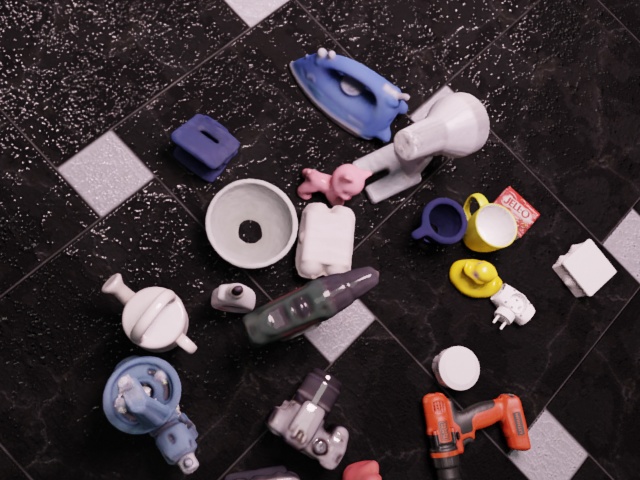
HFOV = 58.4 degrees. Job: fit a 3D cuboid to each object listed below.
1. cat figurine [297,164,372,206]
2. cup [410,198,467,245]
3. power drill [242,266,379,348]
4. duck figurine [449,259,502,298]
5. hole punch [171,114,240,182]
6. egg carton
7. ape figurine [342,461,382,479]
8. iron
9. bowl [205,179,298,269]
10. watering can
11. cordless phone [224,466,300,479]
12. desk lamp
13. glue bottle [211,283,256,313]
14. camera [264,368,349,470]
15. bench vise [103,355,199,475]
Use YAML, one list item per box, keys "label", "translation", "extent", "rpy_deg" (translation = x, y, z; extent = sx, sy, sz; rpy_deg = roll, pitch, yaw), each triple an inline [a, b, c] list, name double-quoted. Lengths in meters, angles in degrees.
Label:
- label: "cat figurine"
  translation: [0.029, -0.113, 1.090]
  extent: [0.128, 0.117, 0.067]
  rpy_deg: [12, 74, -8]
- label: "cup"
  translation: [0.218, -0.021, 1.119]
  extent: [0.118, 0.095, 0.091]
  rpy_deg: [-26, 83, -16]
- label: "power drill"
  translation: [-0.024, 0.115, 0.976]
  extent: [0.230, 0.208, 0.075]
  rpy_deg: [-24, 82, -16]
- label: "duck figurine"
  translation: [0.316, 0.070, 1.121]
  extent: [0.104, 0.086, 0.077]
  rpy_deg: [23, 73, -5]
- label: "hole punch"
  translation: [-0.214, -0.182, 1.071]
  extent: [0.108, 0.091, 0.101]
  rpy_deg: [35, 72, -1]
- label: "egg carton"
  translation: [0.010, 0.004, 1.083]
  extent: [0.107, 0.069, 0.150]
  rpy_deg: [8, 75, -10]
- label: "ape figurine"
  translation: [0.081, 0.419, 0.984]
  extent: [0.076, 0.092, 0.078]
  rpy_deg: [33, 72, -2]
- label: "iron"
  translation: [0.058, -0.311, 1.132]
  extent: [0.258, 0.141, 0.119]
  rpy_deg: [31, 72, -3]
- label: "bowl"
  translation: [-0.127, -0.023, 1.058]
  extent: [0.167, 0.074, 0.167]
  rpy_deg: [3, 76, -11]
- label: "watering can"
  translation: [-0.275, 0.125, 0.929]
  extent: [0.173, 0.194, 0.101]
  rpy_deg: [18, 74, -7]
- label: "cordless phone"
  translation: [-0.091, 0.420, 0.900]
  extent: [0.148, 0.185, 0.094]
  rpy_deg: [-9, 78, -13]
- label: "desk lamp"
  translation: [0.191, -0.174, 1.089]
  extent: [0.203, 0.213, 0.118]
  rpy_deg: [-28, 83, -16]
- label: "glue bottle"
  translation: [-0.145, 0.096, 0.974]
  extent: [0.078, 0.173, 0.037]
  rpy_deg: [6, 75, -10]
- label: "camera"
  translation: [-0.004, 0.303, 0.991]
  extent: [0.143, 0.100, 0.137]
  rpy_deg: [33, 72, -2]
- label: "bench vise"
  translation: [-0.248, 0.262, 0.888]
  extent: [0.207, 0.219, 0.121]
  rpy_deg: [37, 72, -1]
